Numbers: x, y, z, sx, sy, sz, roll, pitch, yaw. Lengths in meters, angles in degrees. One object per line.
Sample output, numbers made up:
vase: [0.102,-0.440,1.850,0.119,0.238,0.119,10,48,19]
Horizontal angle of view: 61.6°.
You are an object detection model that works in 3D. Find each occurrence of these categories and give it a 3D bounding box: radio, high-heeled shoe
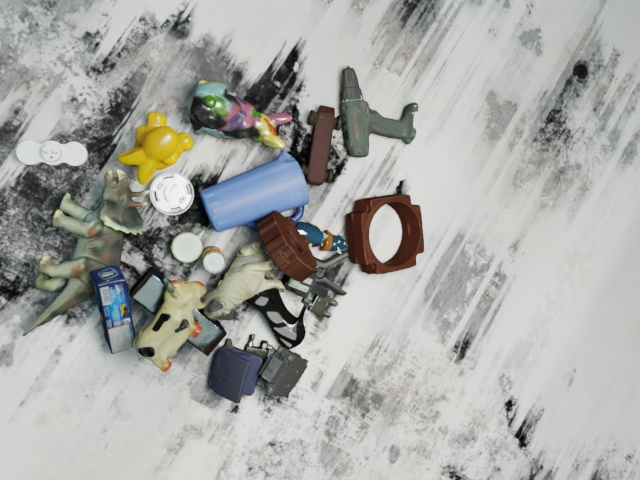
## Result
radio: [-0.329,0.161,1.246,0.229,0.131,0.073,44,81,-17]
high-heeled shoe: [-0.144,0.182,1.362,0.249,0.086,0.145,25,116,-3]

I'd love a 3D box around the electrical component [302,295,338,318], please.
electrical component: [0.000,0.166,1.420,0.094,0.021,0.063,32,84,-18]

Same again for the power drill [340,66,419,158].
power drill: [0.152,-0.330,1.405,0.207,0.086,0.231,-1,96,-23]

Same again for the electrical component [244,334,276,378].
electrical component: [-0.157,0.297,1.363,0.078,0.045,0.102,22,87,-21]

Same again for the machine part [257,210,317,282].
machine part: [-0.074,0.013,1.256,0.056,0.179,0.179,-34,106,13]

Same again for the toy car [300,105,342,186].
toy car: [0.001,-0.239,1.373,0.089,0.053,0.202,7,96,-9]

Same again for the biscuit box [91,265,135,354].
biscuit box: [-0.455,0.154,1.189,0.059,0.063,0.202,-15,128,-28]

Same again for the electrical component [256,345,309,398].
electrical component: [-0.096,0.331,1.345,0.115,0.058,0.134,-61,151,-6]

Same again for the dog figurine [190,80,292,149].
dog figurine: [-0.177,-0.282,1.248,0.219,0.191,0.108,12,84,-4]

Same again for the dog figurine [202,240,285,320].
dog figurine: [-0.201,0.091,1.252,0.191,0.172,0.121,-25,118,-14]

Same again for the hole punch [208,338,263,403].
hole punch: [-0.213,0.324,1.306,0.116,0.092,0.142,15,94,11]

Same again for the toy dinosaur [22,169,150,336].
toy dinosaur: [-0.505,0.032,1.190,0.192,0.131,0.404,17,95,-19]

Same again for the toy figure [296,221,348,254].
toy figure: [-0.002,-0.006,1.389,0.154,0.058,0.064,19,93,-24]

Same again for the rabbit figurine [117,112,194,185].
rabbit figurine: [-0.366,-0.208,1.185,0.162,0.173,0.121,-45,111,-15]

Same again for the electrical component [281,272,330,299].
electrical component: [-0.037,0.105,1.356,0.119,0.048,0.074,18,101,-15]

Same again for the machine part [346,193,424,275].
machine part: [0.175,-0.017,1.416,0.201,0.087,0.201,-10,96,-29]

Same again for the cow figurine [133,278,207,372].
cow figurine: [-0.315,0.166,1.140,0.127,0.086,0.195,44,81,-24]
